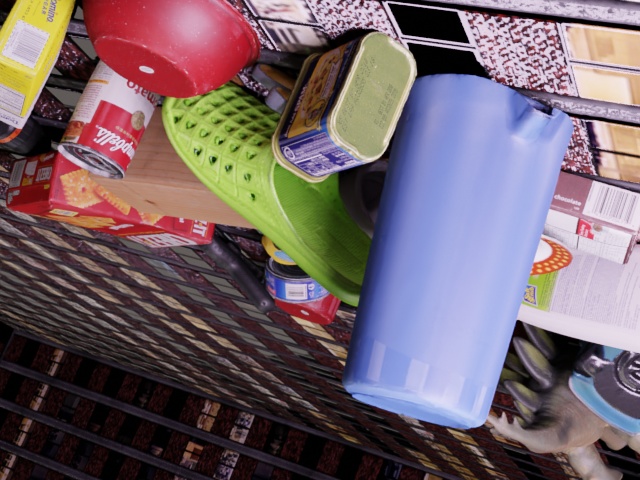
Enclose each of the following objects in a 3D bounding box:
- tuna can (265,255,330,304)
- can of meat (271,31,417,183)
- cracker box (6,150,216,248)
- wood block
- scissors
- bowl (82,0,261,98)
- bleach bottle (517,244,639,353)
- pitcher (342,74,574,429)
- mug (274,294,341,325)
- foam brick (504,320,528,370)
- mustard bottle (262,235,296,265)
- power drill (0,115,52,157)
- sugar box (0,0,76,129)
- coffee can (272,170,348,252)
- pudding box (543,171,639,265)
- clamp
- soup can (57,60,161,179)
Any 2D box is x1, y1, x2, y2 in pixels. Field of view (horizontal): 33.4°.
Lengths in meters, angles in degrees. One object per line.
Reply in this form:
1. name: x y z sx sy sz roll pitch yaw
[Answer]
1. tuna can: -0.024 0.040 1.292 0.086 0.086 0.034 14 124 25
2. can of meat: 0.018 -0.100 0.799 0.057 0.102 0.084 30 160 -24
3. cracker box: -0.255 -0.046 1.307 0.213 0.072 0.164 17 170 -33
4. wood block: -0.125 -0.075 1.086 0.206 0.090 0.090 8 160 39
5. scissors: 0.016 -0.106 0.916 0.201 0.016 0.096 12 -151 -51
6. bowl: -0.132 -0.163 0.873 0.162 0.055 0.162 21 164 6
7. bleach bottle: 0.242 0.039 0.995 0.068 0.102 0.251 25 172 -41
8. pitcher: 0.093 0.011 0.801 0.145 0.243 0.149 11 167 23
9. mug: -0.016 0.057 1.385 0.093 0.081 0.117 33 160 -35
10. foam brick: 0.227 0.128 1.305 0.051 0.078 0.053 34 158 -36
11. mustard bottle: -0.008 0.001 1.228 0.096 0.058 0.192 8 175 -36
12. power drill: -0.435 -0.159 1.281 0.188 0.057 0.184 12 163 27
13. sugar box: -0.260 -0.167 0.956 0.048 0.093 0.176 25 164 -11
14. coffee can: 0.037 -0.005 1.078 0.140 0.102 0.103 29 163 -24
15. pudding box: 0.215 -0.023 0.904 0.113 0.039 0.090 20 168 16
16. clamp: -0.120 0.022 1.427 0.171 0.039 0.120 49 -179 -5
17. soup can: -0.198 -0.118 1.016 0.068 0.102 0.068 20 164 6
